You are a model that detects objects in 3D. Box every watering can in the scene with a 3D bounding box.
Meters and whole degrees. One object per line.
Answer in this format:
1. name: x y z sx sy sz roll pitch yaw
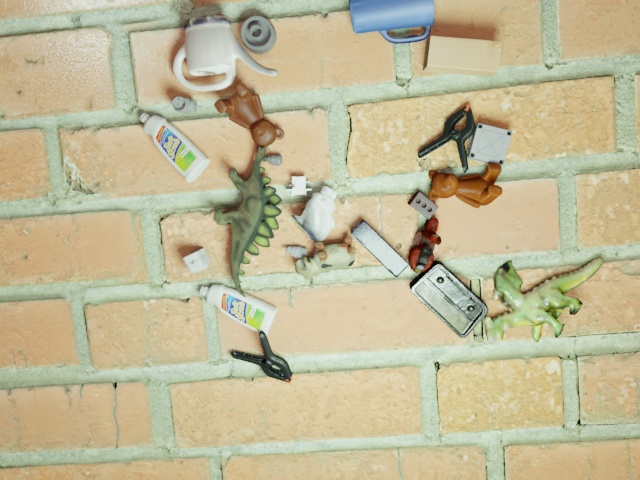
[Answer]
1. watering can: -0.292 -0.568 1.553 0.347 0.104 0.223 -2 96 17

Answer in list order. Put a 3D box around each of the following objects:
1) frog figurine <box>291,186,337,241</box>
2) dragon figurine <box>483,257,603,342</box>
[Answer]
1. frog figurine: 0.005 -0.080 1.590 0.160 0.124 0.135 -43 126 -2
2. dragon figurine: 0.655 0.161 1.588 0.244 0.121 0.411 36 88 7
